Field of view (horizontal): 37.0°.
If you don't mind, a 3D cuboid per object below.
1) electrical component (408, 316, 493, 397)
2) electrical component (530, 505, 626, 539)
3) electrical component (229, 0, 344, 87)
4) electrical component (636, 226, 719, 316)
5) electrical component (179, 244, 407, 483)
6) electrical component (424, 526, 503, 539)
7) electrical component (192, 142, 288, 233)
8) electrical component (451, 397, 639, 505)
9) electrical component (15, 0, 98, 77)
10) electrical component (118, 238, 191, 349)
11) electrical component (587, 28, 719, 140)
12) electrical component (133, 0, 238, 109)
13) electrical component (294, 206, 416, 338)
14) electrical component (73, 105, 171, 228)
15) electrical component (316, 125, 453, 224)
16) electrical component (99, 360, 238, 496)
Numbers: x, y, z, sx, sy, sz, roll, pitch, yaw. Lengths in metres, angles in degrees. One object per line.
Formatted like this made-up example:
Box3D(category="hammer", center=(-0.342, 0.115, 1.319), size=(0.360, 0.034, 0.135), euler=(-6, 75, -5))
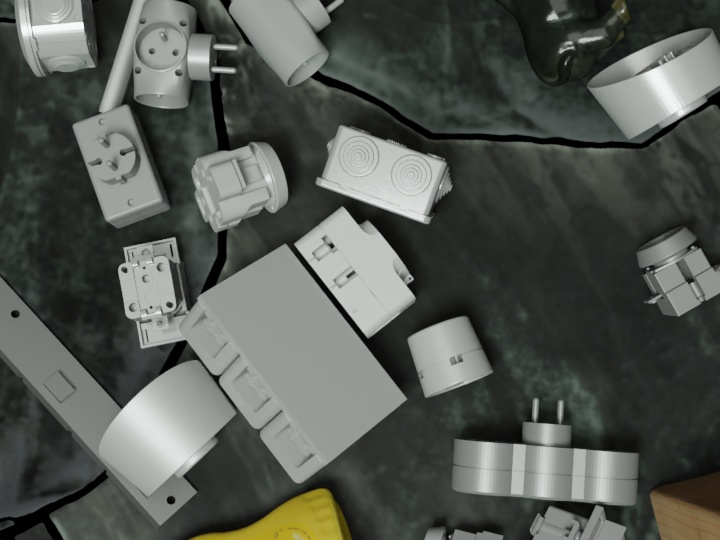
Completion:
Box3D(category="electrical component", center=(0.067, 0.065, 0.819), size=(0.055, 0.055, 0.047), euler=(-21, 80, -1))
Box3D(category="electrical component", center=(0.140, 0.235, 0.771), size=(0.063, 0.078, 0.121), euler=(15, 54, 31))
Box3D(category="electrical component", center=(-0.050, -0.200, 0.858), size=(0.079, 0.043, 0.077), euler=(-37, 84, -3))
Box3D(category="electrical component", center=(0.244, 0.000, 0.826), size=(0.066, 0.048, 0.055), euler=(-29, 91, -2))
Box3D(category="electrical component", center=(-0.053, 0.071, 0.804), size=(0.089, 0.061, 0.150), euler=(-34, 82, -38))
Box3D(category="electrical component", center=(0.074, 0.219, 0.801), size=(0.055, 0.066, 0.048), euler=(12, 119, 11))
Box3D(category="electrical component", center=(-0.092, -0.066, 0.831), size=(0.057, 0.078, 0.058), euler=(-20, 84, -20))
Box3D(category="electrical component", center=(0.140, 0.133, 0.809), size=(0.138, 0.052, 0.073), euler=(4, 83, 2))
Box3D(category="electrical component", center=(-0.238, -0.194, 0.845), size=(0.051, 0.080, 0.080), euler=(-6, 83, -5))
Box3D(category="electrical component", center=(-0.157, 0.016, 0.826), size=(0.042, 0.064, 0.081), euler=(-12, 83, 1))
Box3D(category="electrical component", center=(0.230, -0.145, 0.819), size=(0.099, 0.099, 0.064), euler=(-32, 90, -2))
Box3D(category="electrical component", center=(-0.137, -0.170, 0.857), size=(0.079, 0.044, 0.077), euler=(4, 83, 2))
Box3D(category="electrical component", center=(0.000, 0.000, 0.830), size=(0.056, 0.050, 0.089), euler=(-38, 84, -2))
Box3D(category="electrical component", center=(-0.188, -0.083, 0.832), size=(0.047, 0.075, 0.083), euler=(-21, 84, -2))
Box3D(category="electrical component", center=(0.021, -0.074, 0.815), size=(0.100, 0.100, 0.048), euler=(20, 97, 4))
Box3D(category="electrical component", center=(-0.141, 0.117, 0.796), size=(0.099, 0.099, 0.064), euler=(-43, 90, -3))
